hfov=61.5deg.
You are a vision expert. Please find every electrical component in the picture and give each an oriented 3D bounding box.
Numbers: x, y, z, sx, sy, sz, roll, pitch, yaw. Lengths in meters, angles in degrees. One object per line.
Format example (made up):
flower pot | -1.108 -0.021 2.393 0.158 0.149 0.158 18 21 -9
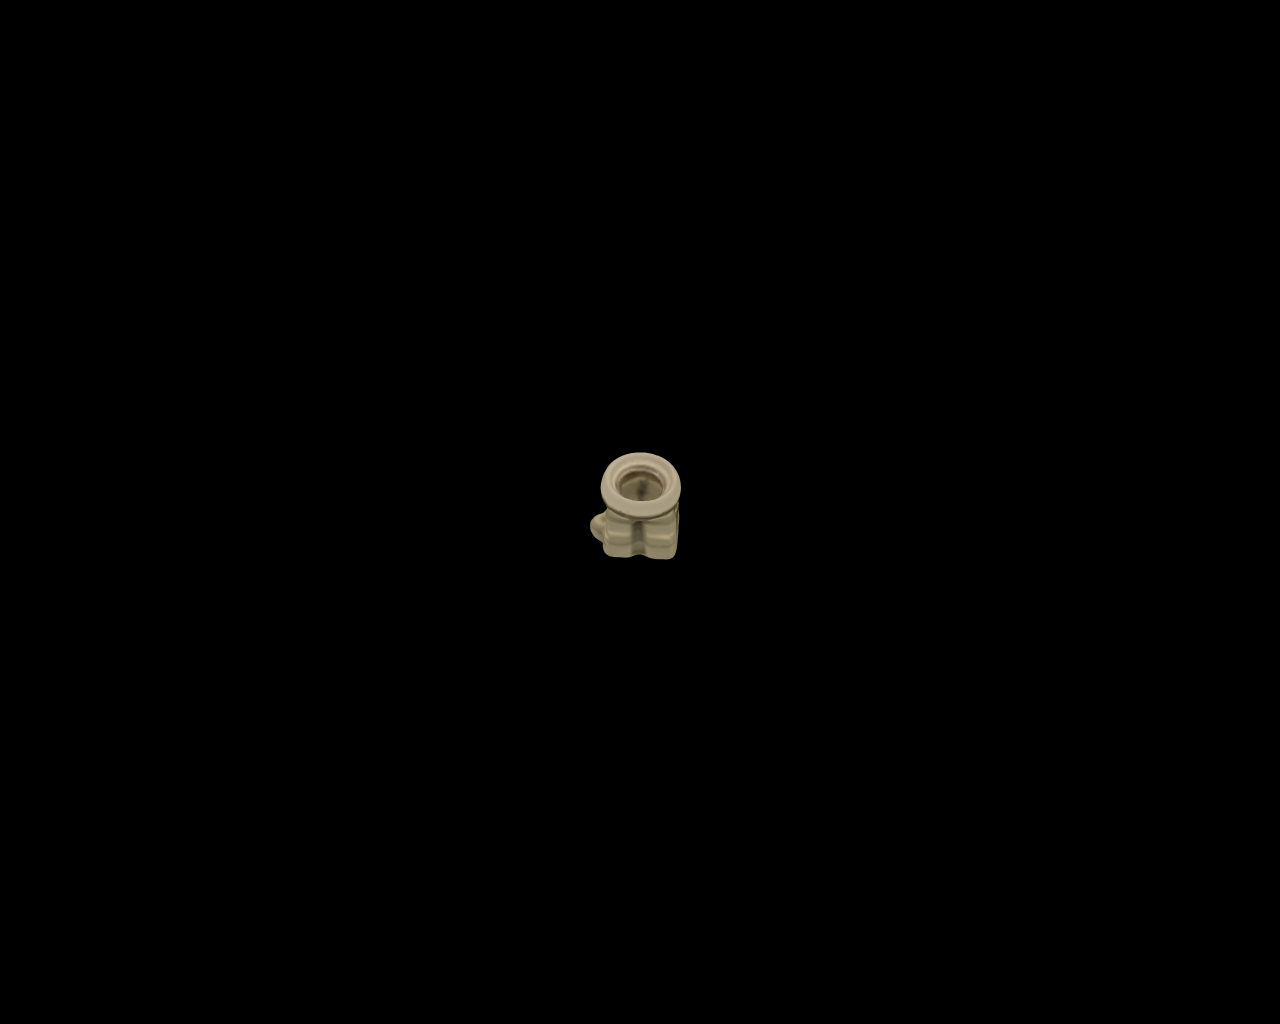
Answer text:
electrical component | 0.001 -0.003 0.650 0.066 0.048 0.055 2 -40 2
